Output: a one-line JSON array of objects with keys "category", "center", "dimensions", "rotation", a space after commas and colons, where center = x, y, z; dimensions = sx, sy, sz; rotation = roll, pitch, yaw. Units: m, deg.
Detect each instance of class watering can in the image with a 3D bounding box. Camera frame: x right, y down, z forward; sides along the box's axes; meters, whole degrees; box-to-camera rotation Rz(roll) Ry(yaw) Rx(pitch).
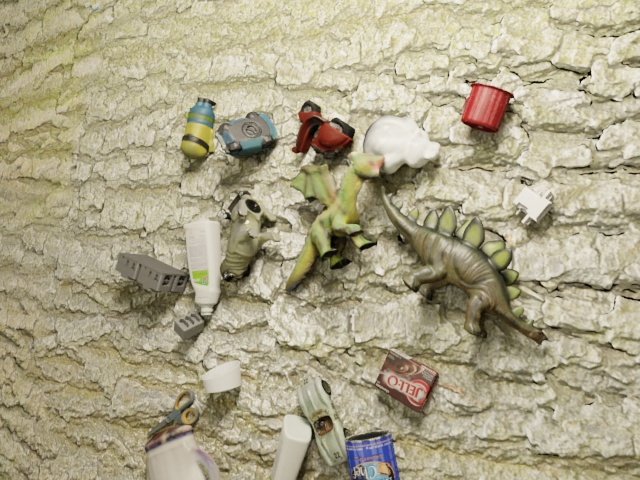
[{"category": "watering can", "center": [-0.401, 0.617, 1.333], "dimensions": [0.344, 0.103, 0.228], "rotation": [-29, 68, 22]}]

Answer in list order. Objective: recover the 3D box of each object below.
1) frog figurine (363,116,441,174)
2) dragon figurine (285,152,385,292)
[{"category": "frog figurine", "center": [0.180, -0.206, 1.149], "dimensions": [0.161, 0.120, 0.138], "rotation": [27, 77, 41]}, {"category": "dragon figurine", "center": [0.004, -0.061, 1.209], "dimensions": [0.404, 0.122, 0.246], "rotation": [-35, 66, 35]}]
